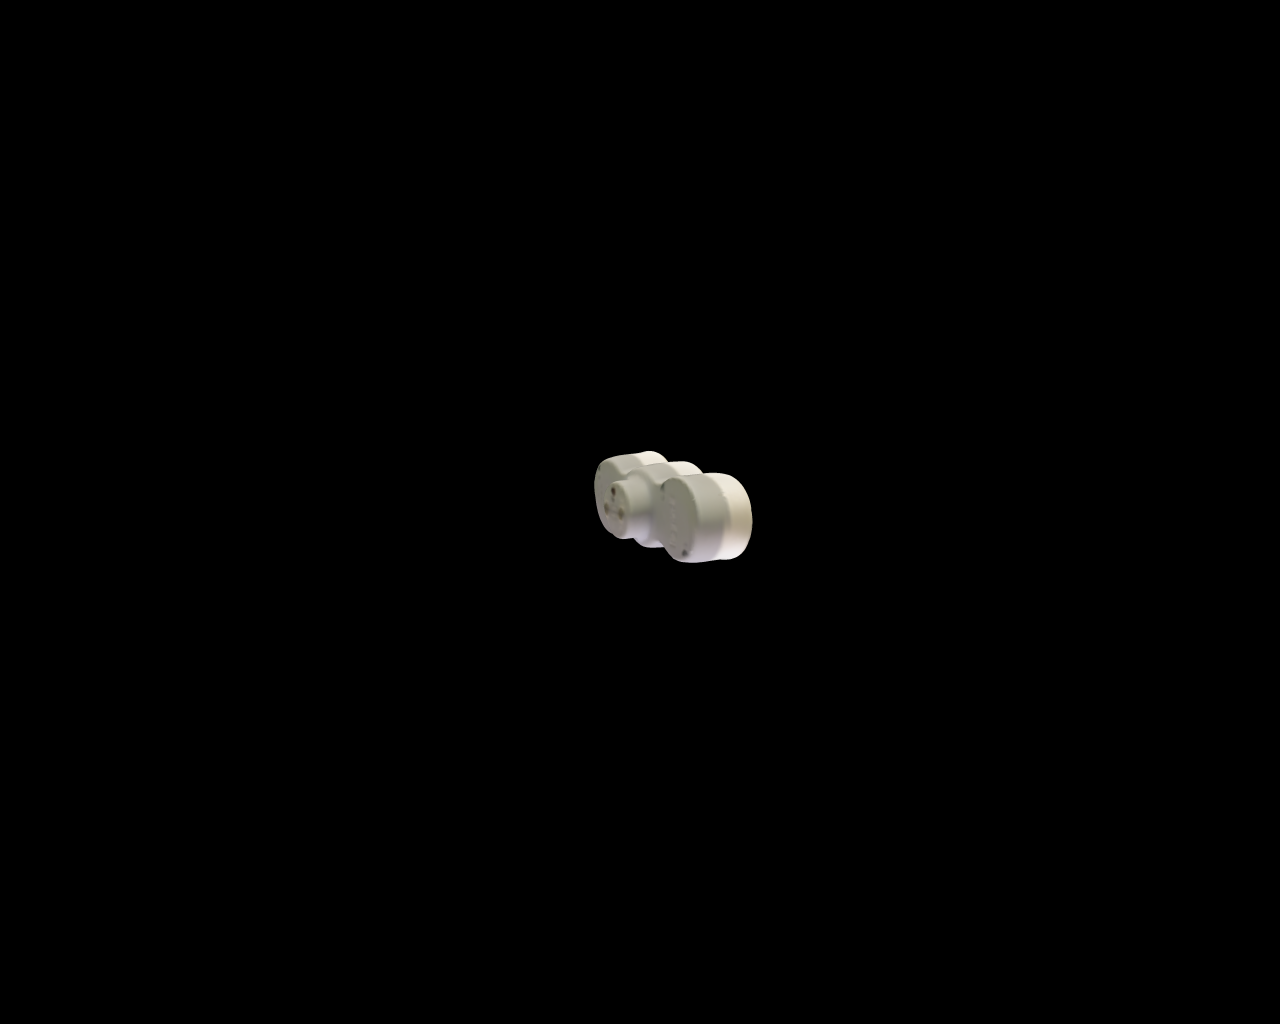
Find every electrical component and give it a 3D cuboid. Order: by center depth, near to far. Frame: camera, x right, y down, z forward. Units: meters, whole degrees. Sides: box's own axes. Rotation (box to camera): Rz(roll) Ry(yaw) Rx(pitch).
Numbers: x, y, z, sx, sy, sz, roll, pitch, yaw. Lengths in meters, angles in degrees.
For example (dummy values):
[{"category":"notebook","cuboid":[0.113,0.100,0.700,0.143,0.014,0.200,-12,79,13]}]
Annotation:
[{"category":"electrical component","cuboid":[0.001,-0.003,0.650,0.074,0.052,0.138,-6,13,-27]}]
